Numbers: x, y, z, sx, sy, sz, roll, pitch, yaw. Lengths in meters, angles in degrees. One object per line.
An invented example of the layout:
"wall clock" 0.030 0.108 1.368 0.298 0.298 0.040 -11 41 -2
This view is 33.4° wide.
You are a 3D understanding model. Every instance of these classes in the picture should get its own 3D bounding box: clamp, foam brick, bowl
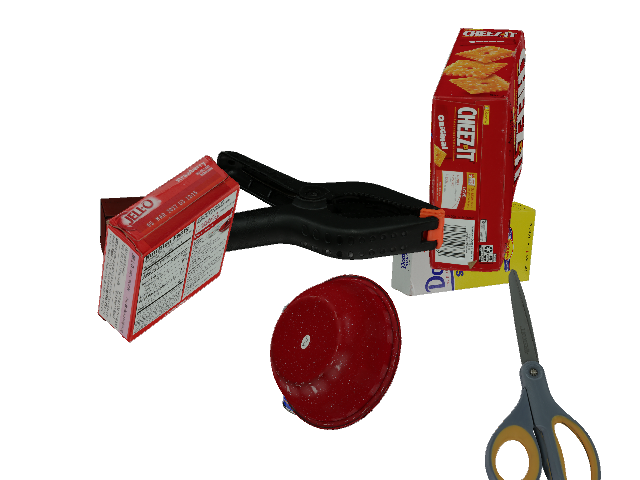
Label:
"clamp" -0.010 -0.025 0.821 0.210 0.036 0.164 3 29 6
"foam brick" -0.195 -0.014 1.144 0.078 0.051 0.053 -3 24 -16
"bowl" 0.001 0.106 1.072 0.162 0.162 0.055 0 -16 43

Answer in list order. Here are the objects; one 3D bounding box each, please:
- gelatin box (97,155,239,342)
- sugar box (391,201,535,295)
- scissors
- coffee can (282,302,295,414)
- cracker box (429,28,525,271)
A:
"gelatin box" -0.084 0.005 0.583 0.073 0.030 0.089 -39 -20 -34
"sugar box" 0.169 0.009 1.254 0.175 0.093 0.048 -7 17 -30
"scissors" 0.154 0.119 0.850 0.096 0.202 0.016 -15 -29 -13
"coffee can" -0.002 0.162 1.485 0.103 0.140 0.103 0 16 0
"cracker box" 0.150 -0.090 0.991 0.072 0.164 0.213 4 27 13
